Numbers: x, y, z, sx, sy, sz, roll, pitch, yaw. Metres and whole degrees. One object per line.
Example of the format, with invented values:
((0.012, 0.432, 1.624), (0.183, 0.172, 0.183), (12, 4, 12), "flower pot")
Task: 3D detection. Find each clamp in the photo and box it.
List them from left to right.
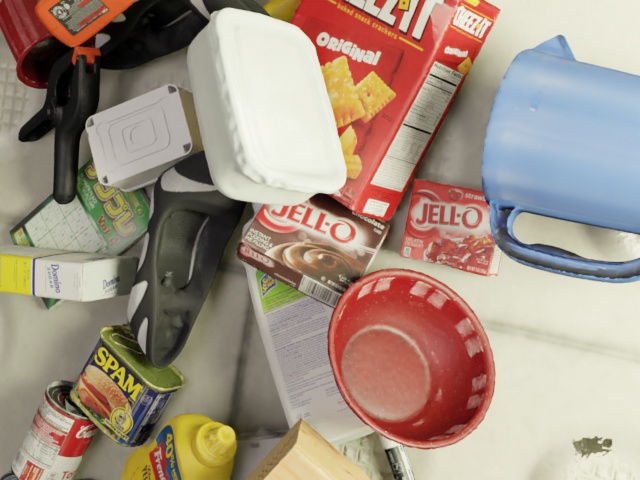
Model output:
((-0.268, -0.124, 1.131), (0.120, 0.039, 0.172), (56, 133, 21), "clamp")

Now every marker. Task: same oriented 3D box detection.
((0.082, 0.232, 0.972), (0.020, 0.020, 0.121), (-25, 78, 26), "marker")

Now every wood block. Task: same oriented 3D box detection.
((0.030, 0.260, 0.902), (0.206, 0.090, 0.091), (41, 95, -1), "wood block")

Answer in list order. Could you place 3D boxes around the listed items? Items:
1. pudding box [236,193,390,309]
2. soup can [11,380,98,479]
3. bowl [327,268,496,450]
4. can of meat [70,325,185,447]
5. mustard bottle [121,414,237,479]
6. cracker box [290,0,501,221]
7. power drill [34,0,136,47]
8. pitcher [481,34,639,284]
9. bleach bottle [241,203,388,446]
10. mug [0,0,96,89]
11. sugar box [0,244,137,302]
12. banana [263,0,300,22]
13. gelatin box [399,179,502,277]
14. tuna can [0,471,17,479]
((-0.006, 0.001, 0.969), (0.113, 0.039, 0.090), (29, 59, 3), "pudding box")
((-0.280, 0.211, 1.141), (0.069, 0.068, 0.102), (35, 105, 25), "soup can")
((0.070, 0.108, 0.927), (0.055, 0.161, 0.162), (-45, 65, 55), "bowl")
((-0.202, 0.152, 1.108), (0.102, 0.057, 0.084), (40, 110, 24), "can of meat")
((-0.130, 0.221, 1.024), (0.192, 0.058, 0.096), (-44, 50, 46), "mustard bottle")
((0.037, -0.150, 0.963), (0.164, 0.072, 0.214), (36, 106, 34), "cracker box")
((-0.202, -0.283, 1.061), (0.185, 0.187, 0.057), (-31, 119, 26), "power drill")
((0.253, -0.052, 0.826), (0.243, 0.144, 0.149), (17, 131, 25), "pitcher")
((-0.010, 0.065, 1.001), (0.103, 0.068, 0.251), (-21, 75, 13), "bleach bottle")
((-0.286, -0.229, 1.150), (0.117, 0.093, 0.081), (-27, 69, -7), "mug")
((-0.290, 0.034, 1.121), (0.176, 0.093, 0.048), (7, 97, 26), "sugar box")
((-0.071, -0.157, 1.056), (0.069, 0.037, 0.198), (18, 100, 8), "banana")
((0.120, -0.012, 0.950), (0.089, 0.030, 0.073), (13, 95, 28), "gelatin box")
((-0.322, 0.294, 1.181), (0.086, 0.033, 0.086), (-1, 88, 28), "tuna can")
